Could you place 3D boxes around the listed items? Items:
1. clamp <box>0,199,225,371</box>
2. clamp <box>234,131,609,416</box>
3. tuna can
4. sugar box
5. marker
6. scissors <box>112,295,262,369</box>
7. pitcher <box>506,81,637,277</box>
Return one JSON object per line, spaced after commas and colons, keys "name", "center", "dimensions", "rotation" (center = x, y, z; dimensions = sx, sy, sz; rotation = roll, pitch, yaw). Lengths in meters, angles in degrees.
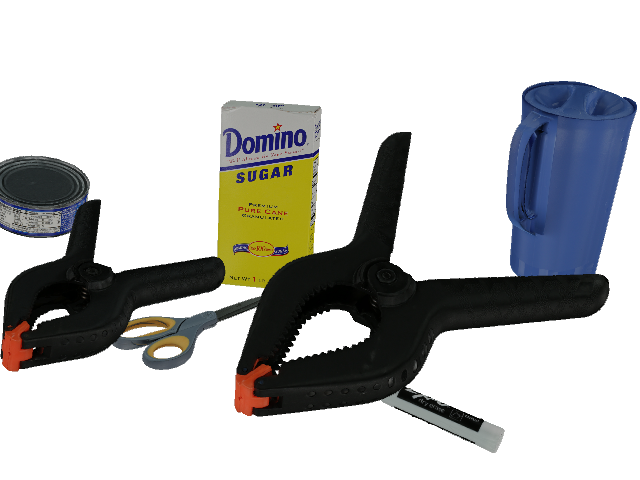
{"name": "clamp", "center": [-0.158, 0.026, 0.711], "dimensions": [0.120, 0.039, 0.171], "rotation": [25, 32, 26]}
{"name": "clamp", "center": [0.031, 0.022, 0.583], "dimensions": [0.209, 0.036, 0.165], "rotation": [-27, 55, -26]}
{"name": "tuna can", "center": [-0.245, -0.038, 0.928], "dimensions": [0.086, 0.034, 0.086], "rotation": [9, 32, -6]}
{"name": "sugar box", "center": [-0.051, -0.043, 1.029], "dimensions": [0.093, 0.176, 0.048], "rotation": [4, 16, 8]}
{"name": "marker", "center": [0.074, 0.121, 0.776], "dimensions": [0.121, 0.020, 0.020], "rotation": [22, 7, 19]}
{"name": "scissors", "center": [-0.121, 0.096, 1.140], "dimensions": [0.201, 0.016, 0.096], "rotation": [-9, 31, -25]}
{"name": "pitcher", "center": [0.292, -0.062, 1.304], "dimensions": [0.149, 0.243, 0.145], "rotation": [4, 27, 2]}
